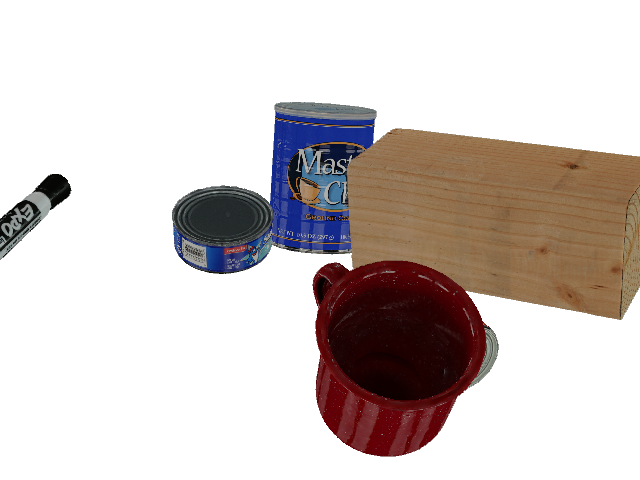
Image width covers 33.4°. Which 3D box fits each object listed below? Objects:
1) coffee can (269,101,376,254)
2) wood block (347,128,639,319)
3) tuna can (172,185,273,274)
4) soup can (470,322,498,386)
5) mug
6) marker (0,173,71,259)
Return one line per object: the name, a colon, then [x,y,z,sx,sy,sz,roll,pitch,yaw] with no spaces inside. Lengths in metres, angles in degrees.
coffee can: [0.001,-0.065,1.083,0.103,0.140,0.103,4,12,-1]
wood block: [0.132,-0.018,0.787,0.206,0.090,0.090,10,29,28]
tuna can: [-0.083,-0.009,0.910,0.086,0.034,0.086,2,37,-1]
soup can: [0.108,0.083,0.985,0.068,0.068,0.102,0,25,-31]
mug: [0.033,0.063,0.613,0.093,0.117,0.081,-31,-26,-24]
marker: [-0.188,-0.008,0.654,0.020,0.020,0.121,0,30,21]
